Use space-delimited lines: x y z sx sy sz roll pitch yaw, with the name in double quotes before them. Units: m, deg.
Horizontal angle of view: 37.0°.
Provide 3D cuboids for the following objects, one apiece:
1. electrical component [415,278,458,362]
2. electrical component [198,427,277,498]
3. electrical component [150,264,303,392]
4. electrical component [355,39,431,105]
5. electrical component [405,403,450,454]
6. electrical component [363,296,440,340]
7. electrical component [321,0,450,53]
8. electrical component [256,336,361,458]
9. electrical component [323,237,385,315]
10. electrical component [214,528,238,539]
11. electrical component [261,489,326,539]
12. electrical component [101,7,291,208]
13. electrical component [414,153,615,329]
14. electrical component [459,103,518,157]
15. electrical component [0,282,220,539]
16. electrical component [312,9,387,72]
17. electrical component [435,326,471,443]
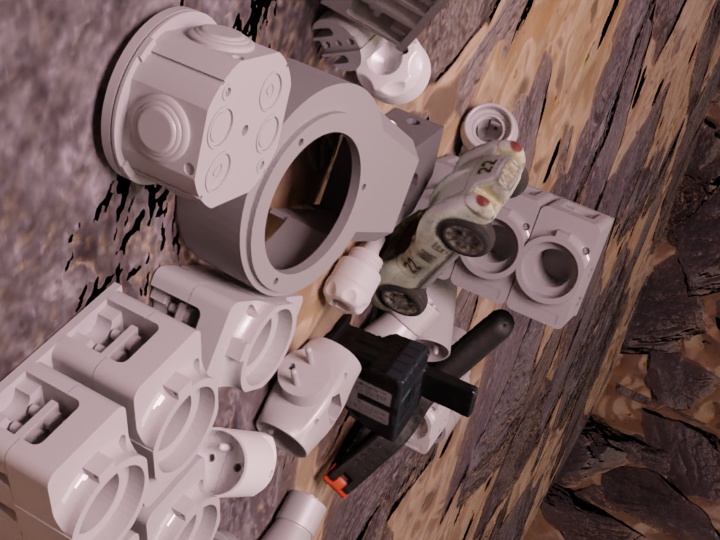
"electrical component" 0.052 0.043 0.942 0.079 0.043 0.077 -43 -148 54
"electrical component" -0.079 0.126 0.700 0.043 0.043 0.081 -65 162 -3
"electrical component" -0.072 0.030 0.582 0.050 0.056 0.089 -68 161 9
"electrical component" 0.024 -0.124 0.672 0.043 0.043 0.062 -66 163 2
"electrical component" 0.060 0.134 1.077 0.055 0.050 0.089 -47 154 -45
"electrical component" 0.033 0.045 0.877 0.065 0.044 0.044 -48 162 4
"electrical component" 0.048 -0.215 0.533 0.186 0.060 0.105 -63 -172 -7
"electrical component" -0.038 0.081 0.758 0.077 0.043 0.079 -56 160 -26
"electrical component" 0.000 0.000 0.775 0.061 0.035 0.035 -61 161 -22
"electrical component" -0.105 0.194 0.712 0.045 0.045 0.055 -64 162 -4
"electrical component" -0.055 0.213 0.879 0.044 0.044 0.065 82 32 -58
"electrical component" -0.071 -0.070 0.470 0.080 0.051 0.080 -53 158 -33
"electrical component" 0.115 -0.025 0.874 0.062 0.150 0.089 -26 136 -63
"electrical component" 0.110 -0.113 0.918 0.066 0.048 0.055 -62 168 -10
"electrical component" -0.125 0.114 0.534 0.105 0.060 0.186 -48 155 -41
"electrical component" 0.001 -0.138 0.600 0.046 0.040 0.040 -49 156 -27
"electrical component" 0.092 0.112 1.134 0.073 0.052 0.138 -46 154 -45
